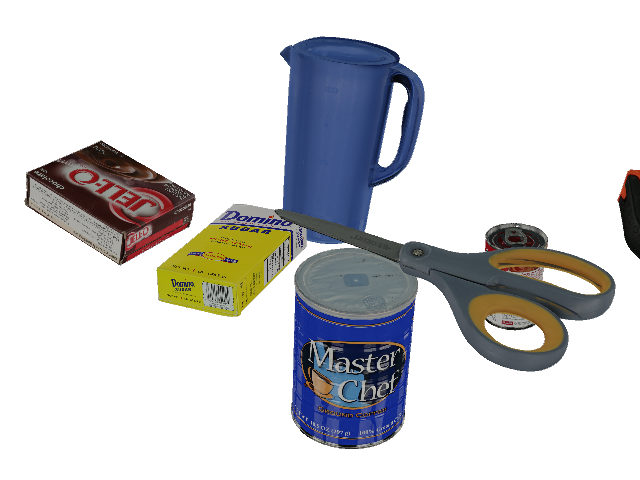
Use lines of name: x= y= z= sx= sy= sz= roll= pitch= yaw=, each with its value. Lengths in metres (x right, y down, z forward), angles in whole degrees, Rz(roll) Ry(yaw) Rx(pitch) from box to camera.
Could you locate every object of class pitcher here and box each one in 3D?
pitcher: x=0.027 y=-0.121 z=1.317 sx=0.144 sy=0.243 sz=0.149 roll=-3 pitch=25 yaw=-22

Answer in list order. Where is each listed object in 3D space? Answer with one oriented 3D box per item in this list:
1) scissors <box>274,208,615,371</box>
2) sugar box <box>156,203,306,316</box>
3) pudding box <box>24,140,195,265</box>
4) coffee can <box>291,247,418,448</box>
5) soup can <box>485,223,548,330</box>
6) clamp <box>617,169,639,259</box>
scissors: x=0.056 y=0.024 z=0.584 sx=0.202 sy=0.016 sz=0.096 roll=8 pitch=40 yaw=15
sugar box: x=-0.090 y=0.016 z=1.135 sx=0.093 sy=0.048 sz=0.176 roll=11 pitch=31 yaw=19
pudding box: x=-0.177 y=-0.034 z=0.897 sx=0.114 sy=0.039 sz=0.089 roll=28 pitch=35 yaw=22
coffee can: x=0.027 y=0.092 z=0.916 sx=0.103 sy=0.140 sz=0.103 roll=2 pitch=30 yaw=-1
soup can: x=0.217 y=0.040 z=1.196 sx=0.068 sy=0.102 sz=0.068 roll=-1 pitch=28 yaw=1
clamp: x=0.267 y=0.012 z=0.702 sx=0.120 sy=0.039 sz=0.171 roll=-4 pitch=45 yaw=-24
